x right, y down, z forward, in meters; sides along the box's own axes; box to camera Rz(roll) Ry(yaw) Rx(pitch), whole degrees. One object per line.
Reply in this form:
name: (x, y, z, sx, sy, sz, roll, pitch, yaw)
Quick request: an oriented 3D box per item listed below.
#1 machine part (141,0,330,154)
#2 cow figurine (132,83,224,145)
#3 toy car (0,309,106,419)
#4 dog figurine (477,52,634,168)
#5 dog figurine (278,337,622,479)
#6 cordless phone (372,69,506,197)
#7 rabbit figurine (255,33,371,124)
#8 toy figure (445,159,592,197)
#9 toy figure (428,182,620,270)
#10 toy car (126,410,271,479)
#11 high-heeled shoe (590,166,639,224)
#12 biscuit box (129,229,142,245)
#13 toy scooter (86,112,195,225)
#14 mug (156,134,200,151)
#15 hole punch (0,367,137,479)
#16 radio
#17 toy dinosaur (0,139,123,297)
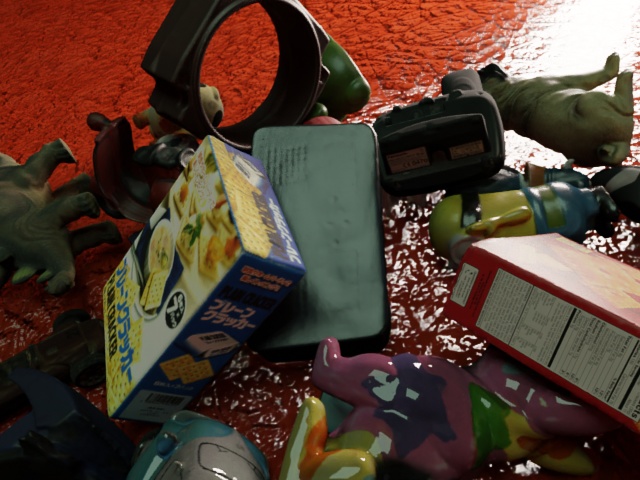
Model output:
machine part: (-0.093, -0.207, 0.656, 0.087, 0.200, 0.201, 36, 94, 38)
cow figurine: (-0.200, -0.182, 0.787, 0.127, 0.085, 0.195, -37, 19, -26)
toy car: (-0.302, 0.138, 0.525, 0.202, 0.053, 0.089, -28, 48, -18)
dog figurine: (0.266, -0.149, 0.661, 0.191, 0.121, 0.172, 0, 33, 15)
dog figurine: (0.093, 0.150, 0.386, 0.219, 0.108, 0.191, 5, 41, 13)
cordless phone: (0.132, -0.144, 0.631, 0.147, 0.088, 0.184, -12, 42, 18)
rabbit figurine: (-0.014, -0.190, 0.793, 0.170, 0.121, 0.159, -32, 51, 4)
toy figure: (0.222, -0.060, 0.613, 0.155, 0.064, 0.058, -2, 32, 11)
toy figure: (0.205, -0.016, 0.560, 0.180, 0.082, 0.089, -14, 31, 4)
toy car: (-0.089, 0.193, 0.359, 0.109, 0.103, 0.162, 35, 52, -9)
high-heeled shoe: (0.328, 0.017, 0.527, 0.145, 0.086, 0.249, -50, 27, 5)
biscuit box: (-0.121, -0.021, 0.648, 0.203, 0.059, 0.063, -34, 47, -23)
toy scooter: (-0.181, -0.071, 0.571, 0.184, 0.135, 0.075, 11, 46, 19)
mug: (-0.178, -0.073, 0.682, 0.081, 0.107, 0.109, 3, 42, 17)
hole punch: (-0.198, 0.161, 0.425, 0.116, 0.142, 0.092, -9, 37, 20)
radio: (-0.001, -0.002, 0.530, 0.131, 0.073, 0.229, -4, 70, 7)
toy dinosaur: (-0.400, -0.046, 0.707, 0.198, 0.104, 0.472, -32, 42, -16)
